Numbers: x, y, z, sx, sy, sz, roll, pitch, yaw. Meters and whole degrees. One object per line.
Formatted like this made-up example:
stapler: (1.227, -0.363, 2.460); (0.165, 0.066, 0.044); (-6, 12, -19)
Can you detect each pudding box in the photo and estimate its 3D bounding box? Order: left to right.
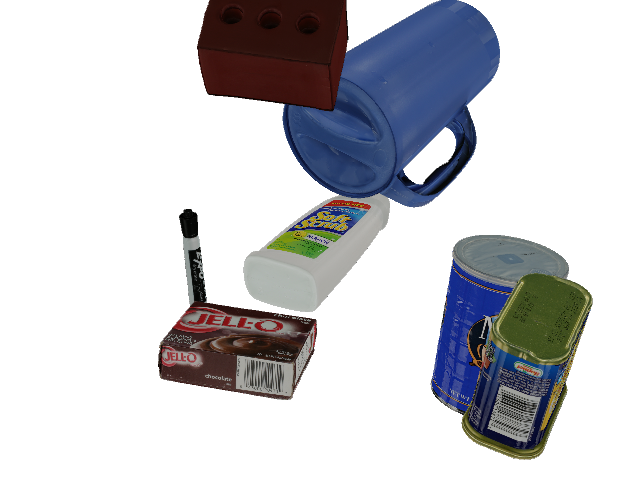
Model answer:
pudding box: (-0.066, 0.089, 0.882); (0.113, 0.039, 0.090); (10, 21, 8)

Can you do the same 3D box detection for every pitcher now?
pitcher: (0.090, -0.147, 1.087); (0.145, 0.149, 0.242); (12, 37, 36)

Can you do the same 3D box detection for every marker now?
marker: (-0.133, 0.023, 1.116); (0.020, 0.121, 0.020); (-2, 26, 1)

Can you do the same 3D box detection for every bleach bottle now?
bleach bottle: (0.011, -0.008, 1.322); (0.103, 0.068, 0.250); (14, 36, 24)

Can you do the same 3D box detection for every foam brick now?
foam brick: (-0.026, -0.113, 0.611); (0.078, 0.053, 0.051); (8, -22, 8)

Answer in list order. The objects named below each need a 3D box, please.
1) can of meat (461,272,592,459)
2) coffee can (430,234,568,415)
can of meat: (0.140, 0.081, 0.716); (0.057, 0.084, 0.102); (20, 35, 17)
coffee can: (0.161, 0.078, 0.971); (0.103, 0.140, 0.103); (6, 23, -3)
